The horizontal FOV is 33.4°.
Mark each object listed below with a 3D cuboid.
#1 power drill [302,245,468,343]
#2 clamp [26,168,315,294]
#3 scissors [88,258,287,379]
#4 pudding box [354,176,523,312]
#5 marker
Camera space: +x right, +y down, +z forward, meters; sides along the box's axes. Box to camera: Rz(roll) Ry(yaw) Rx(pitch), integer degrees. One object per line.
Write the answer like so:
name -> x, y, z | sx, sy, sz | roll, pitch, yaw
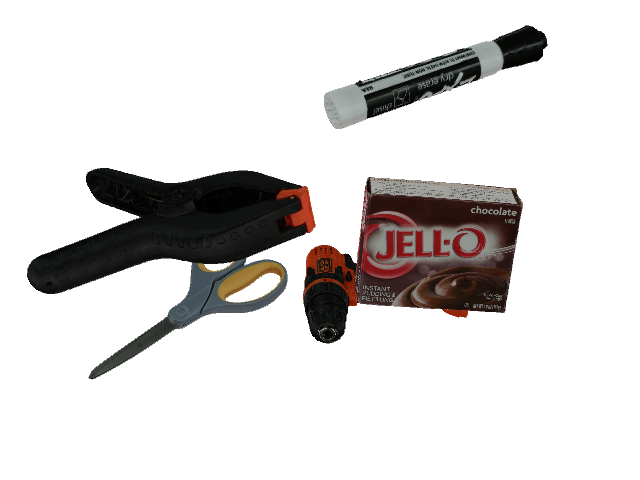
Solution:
power drill -> 0.073, 0.057, 1.229 | 0.187, 0.057, 0.184 | -2, 28, -1
clamp -> -0.092, -0.007, 0.650 | 0.172, 0.039, 0.120 | -1, 41, 22
scissors -> -0.125, 0.050, 0.939 | 0.201, 0.096, 0.016 | -20, -36, -23
pudding box -> 0.085, 0.003, 0.783 | 0.113, 0.090, 0.039 | 3, 28, -3
marker -> 0.060, -0.083, 0.532 | 0.121, 0.020, 0.020 | -21, 6, -15
